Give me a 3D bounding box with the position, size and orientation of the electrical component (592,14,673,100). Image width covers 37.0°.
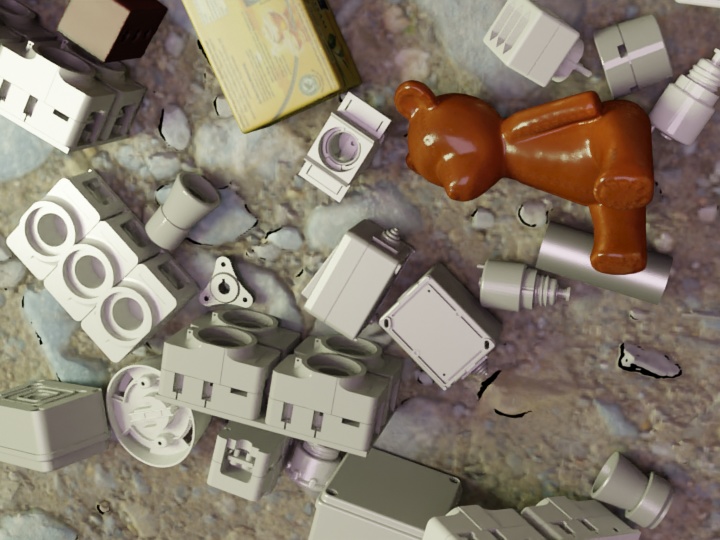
[{"bbox_3d":[0.207,-0.163,0.816,0.047,0.055,0.055,-18,98,15],"label":"electrical component"}]

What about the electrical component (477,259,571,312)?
[{"bbox_3d":[0.134,0.015,0.886,0.078,0.040,0.040,7,105,13],"label":"electrical component"}]

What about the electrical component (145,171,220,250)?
[{"bbox_3d":[-0.160,-0.050,0.951,0.044,0.044,0.065,44,115,2],"label":"electrical component"}]

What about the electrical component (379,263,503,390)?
[{"bbox_3d":[0.074,0.050,0.900,0.096,0.061,0.062,46,110,1],"label":"electrical component"}]

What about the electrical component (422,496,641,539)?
[{"bbox_3d":[0.128,0.250,0.878,0.060,0.186,0.105,38,118,51],"label":"electrical component"}]

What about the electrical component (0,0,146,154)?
[{"bbox_3d":[-0.290,-0.178,0.921,0.186,0.105,0.060,30,109,6],"label":"electrical component"}]

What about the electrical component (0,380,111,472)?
[{"bbox_3d":[-0.294,0.143,0.997,0.113,0.078,0.057,1,102,42],"label":"electrical component"}]

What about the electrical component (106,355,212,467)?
[{"bbox_3d":[-0.185,0.128,0.988,0.099,0.064,0.099,4,104,14],"label":"electrical component"}]

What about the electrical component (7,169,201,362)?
[{"bbox_3d":[-0.233,-0.003,0.971,0.089,0.062,0.150,-42,90,20],"label":"electrical component"}]

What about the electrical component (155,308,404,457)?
[{"bbox_3d":[-0.065,0.089,0.924,0.186,0.105,0.060,13,106,12],"label":"electrical component"}]

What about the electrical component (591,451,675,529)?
[{"bbox_3d":[0.228,0.184,0.899,0.055,0.045,0.045,30,109,6],"label":"electrical component"}]

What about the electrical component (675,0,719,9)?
[{"bbox_3d":[0.281,-0.219,0.777,0.096,0.061,0.061,11,106,13],"label":"electrical component"}]

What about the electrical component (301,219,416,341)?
[{"bbox_3d":[0.000,0.000,0.907,0.061,0.062,0.096,32,109,6],"label":"electrical component"}]

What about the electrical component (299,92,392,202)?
[{"bbox_3d":[-0.009,-0.102,0.884,0.042,0.064,0.081,35,110,4],"label":"electrical component"}]

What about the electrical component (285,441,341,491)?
[{"bbox_3d":[-0.037,0.164,0.968,0.048,0.048,0.062,23,101,9],"label":"electrical component"}]

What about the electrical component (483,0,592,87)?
[{"bbox_3d":[0.146,-0.170,0.829,0.077,0.065,0.047,24,111,-22],"label":"electrical component"}]

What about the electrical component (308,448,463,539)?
[{"bbox_3d":[0.023,0.210,0.928,0.109,0.108,0.056,18,110,11],"label":"electrical component"}]

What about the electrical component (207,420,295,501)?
[{"bbox_3d":[-0.095,0.163,0.958,0.050,0.089,0.055,18,107,11],"label":"electrical component"}]

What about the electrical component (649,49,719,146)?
[{"bbox_3d":[0.253,-0.131,0.817,0.040,0.040,0.078,33,110,6],"label":"electrical component"}]
